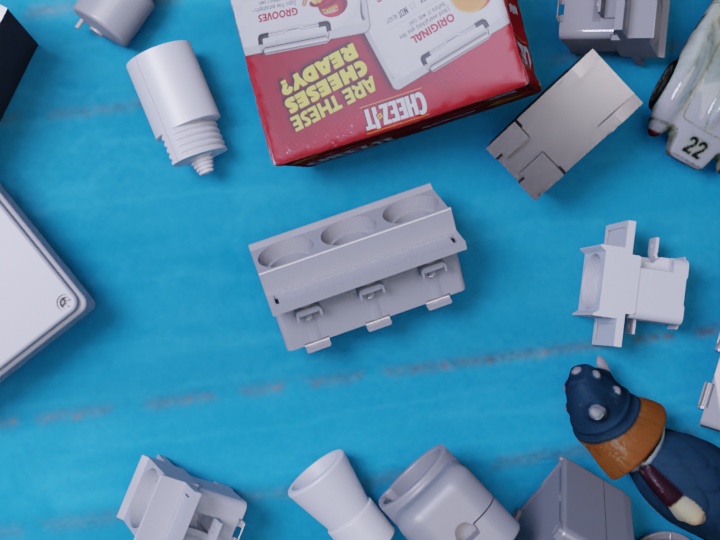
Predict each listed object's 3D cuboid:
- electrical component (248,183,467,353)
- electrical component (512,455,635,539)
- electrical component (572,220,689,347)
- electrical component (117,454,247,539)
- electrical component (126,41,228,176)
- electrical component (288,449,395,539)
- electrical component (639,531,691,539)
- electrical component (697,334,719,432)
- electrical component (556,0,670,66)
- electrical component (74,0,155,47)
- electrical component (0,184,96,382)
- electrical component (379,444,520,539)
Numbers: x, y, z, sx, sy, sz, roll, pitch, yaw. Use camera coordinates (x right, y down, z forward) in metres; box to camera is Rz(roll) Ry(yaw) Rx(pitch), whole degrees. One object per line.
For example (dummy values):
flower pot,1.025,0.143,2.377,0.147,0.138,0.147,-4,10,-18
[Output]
electrical component,0.000,0.000,0.672,0.121,0.078,0.063,-19,118,-5
electrical component,0.134,0.168,0.668,0.061,0.096,0.061,31,115,-3
electrical component,0.177,0.011,0.700,0.064,0.042,0.081,8,87,-6
electrical component,-0.108,0.147,0.658,0.064,0.081,0.042,25,86,-26
electrical component,-0.112,-0.099,0.680,0.043,0.043,0.081,-22,90,-5
electrical component,-0.009,0.152,0.680,0.044,0.044,0.065,-38,96,-5
electrical component,0.202,0.199,0.687,0.078,0.057,0.058,3,87,-5
electrical component,0.263,0.052,0.694,0.063,0.079,0.121,17,86,18
electrical component,0.163,-0.162,0.692,0.064,0.081,0.042,4,85,24
electrical component,-0.147,-0.178,0.682,0.040,0.040,0.078,34,85,-3
electrical component,-0.239,0.013,0.658,0.109,0.056,0.108,-39,91,-5
electrical component,0.051,0.147,0.657,0.054,0.095,0.059,-43,91,-5
